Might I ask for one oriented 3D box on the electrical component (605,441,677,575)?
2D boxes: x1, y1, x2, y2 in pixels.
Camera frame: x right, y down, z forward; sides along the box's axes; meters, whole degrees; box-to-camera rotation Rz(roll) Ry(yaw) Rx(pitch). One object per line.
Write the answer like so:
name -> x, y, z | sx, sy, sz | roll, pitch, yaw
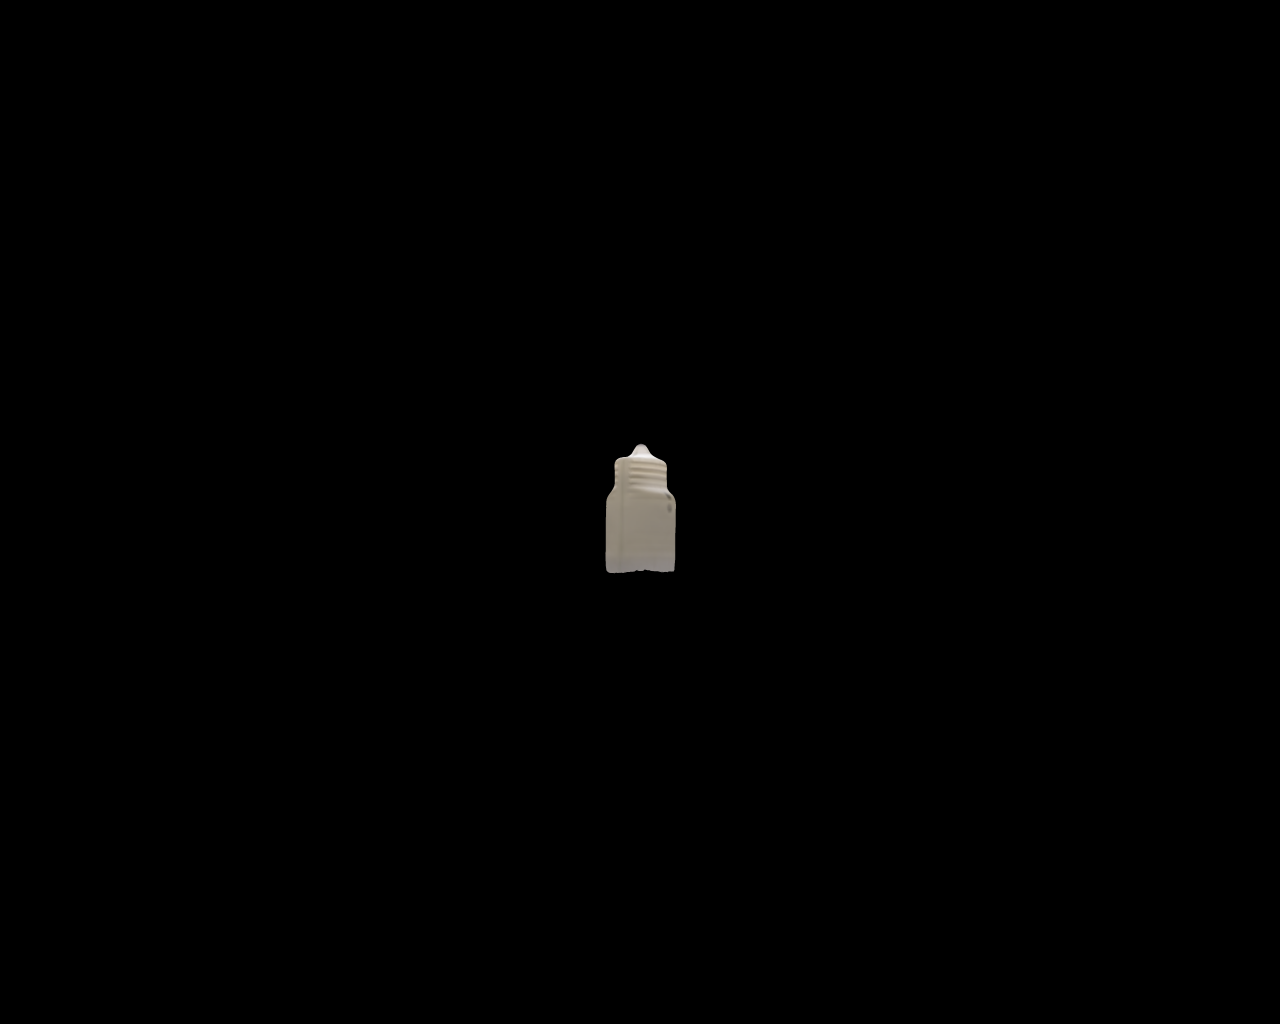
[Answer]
electrical component -> 0.001, -0.003, 0.650 | 0.043, 0.081, 0.043 | 0, -3, 0
